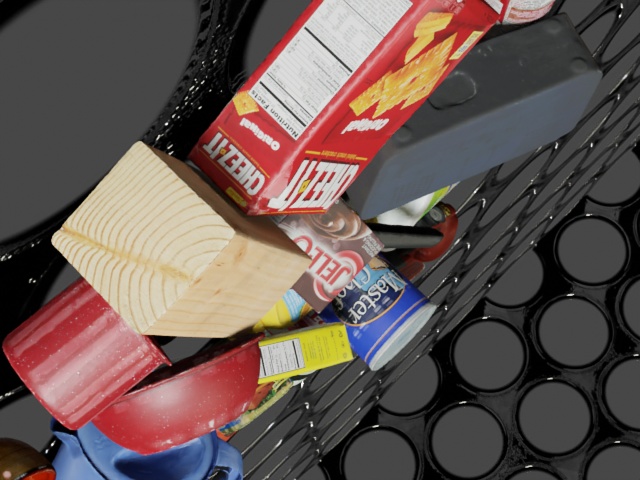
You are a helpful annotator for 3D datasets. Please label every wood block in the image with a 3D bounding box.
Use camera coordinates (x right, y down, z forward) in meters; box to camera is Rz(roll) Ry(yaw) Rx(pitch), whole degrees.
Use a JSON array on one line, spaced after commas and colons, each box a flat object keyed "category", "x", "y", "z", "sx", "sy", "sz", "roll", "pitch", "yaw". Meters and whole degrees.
[{"category": "wood block", "x": -0.088, "y": 0.009, "z": 0.758, "sx": 0.090, "sy": 0.091, "sz": 0.206, "roll": -47, "pitch": 167, "yaw": 5}]

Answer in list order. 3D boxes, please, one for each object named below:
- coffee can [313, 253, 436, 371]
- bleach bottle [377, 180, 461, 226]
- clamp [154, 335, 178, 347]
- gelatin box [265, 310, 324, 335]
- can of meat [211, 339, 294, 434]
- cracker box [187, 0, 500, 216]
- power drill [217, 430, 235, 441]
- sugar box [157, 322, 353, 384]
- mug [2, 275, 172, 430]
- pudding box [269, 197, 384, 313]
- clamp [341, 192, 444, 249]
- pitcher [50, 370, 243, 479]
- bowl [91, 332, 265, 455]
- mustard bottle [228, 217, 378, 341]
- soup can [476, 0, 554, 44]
[{"category": "coffee can", "x": 0.046, "y": 0.063, "z": 1.207, "sx": 0.102, "sy": 0.140, "sz": 0.103, "roll": -43, "pitch": 166, "yaw": -14}, {"category": "bleach bottle", "x": 0.146, "y": -0.092, "z": 1.230, "sx": 0.250, "sy": 0.068, "sz": 0.103, "roll": -35, "pitch": 163, "yaw": -46}, {"category": "clamp", "x": -0.141, "y": 0.070, "z": 0.888, "sx": 0.171, "sy": 0.039, "sz": 0.120, "roll": -43, "pitch": 171, "yaw": -3}, {"category": "gelatin box", "x": -0.019, "y": 0.099, "z": 1.226, "sx": 0.073, "sy": 0.089, "sz": 0.030, "roll": -24, "pitch": 152, "yaw": -57}, {"category": "can of meat", "x": -0.087, "y": 0.146, "z": 1.139, "sx": 0.101, "sy": 0.084, "sz": 0.058, "roll": -34, "pitch": -176, "yaw": -40}, {"category": "cracker box", "x": 0.024, "y": -0.114, "z": 0.778, "sx": 0.214, "sy": 0.072, "sz": 0.164, "roll": -49, "pitch": 166, "yaw": 15}, {"category": "power drill", "x": -0.153, "y": 0.222, "z": 1.248, "sx": 0.184, "sy": 0.057, "sz": 0.187, "roll": -46, "pitch": 168, "yaw": 14}, {"category": "sugar box", "x": -0.063, "y": 0.122, "z": 1.067, "sx": 0.175, "sy": 0.048, "sz": 0.094, "roll": -12, "pitch": 176, "yaw": -38}, {"category": "mug", "x": -0.160, "y": 0.080, "z": 0.746, "sx": 0.081, "sy": 0.093, "sz": 0.117, "roll": -39, "pitch": 158, "yaw": -8}, {"category": "pudding box", "x": -0.006, "y": 0.001, "z": 0.975, "sx": 0.090, "sy": 0.039, "sz": 0.113, "roll": -46, "pitch": 128, "yaw": -2}, {"category": "clamp", "x": 0.021, "y": -0.024, "z": 1.029, "sx": 0.209, "sy": 0.036, "sz": 0.164, "roll": -27, "pitch": 123, "yaw": -19}, {"category": "pitcher", "x": -0.192, "y": 0.242, "z": 1.020, "sx": 0.144, "sy": 0.149, "sz": 0.243, "roll": -32, "pitch": 163, "yaw": -46}, {"category": "bowl", "x": -0.109, "y": 0.128, "z": 0.850, "sx": 0.162, "sy": 0.055, "sz": 0.162, "roll": -22, "pitch": 179, "yaw": -1}, {"category": "mustard bottle", "x": -0.023, "y": 0.035, "z": 1.087, "sx": 0.191, "sy": 0.058, "sz": 0.096, "roll": -41, "pitch": 147, "yaw": -16}, {"category": "soup can", "x": 0.172, "y": -0.215, "z": 0.937, "sx": 0.068, "sy": 0.068, "sz": 0.102, "roll": -42, "pitch": 166, "yaw": -17}]
